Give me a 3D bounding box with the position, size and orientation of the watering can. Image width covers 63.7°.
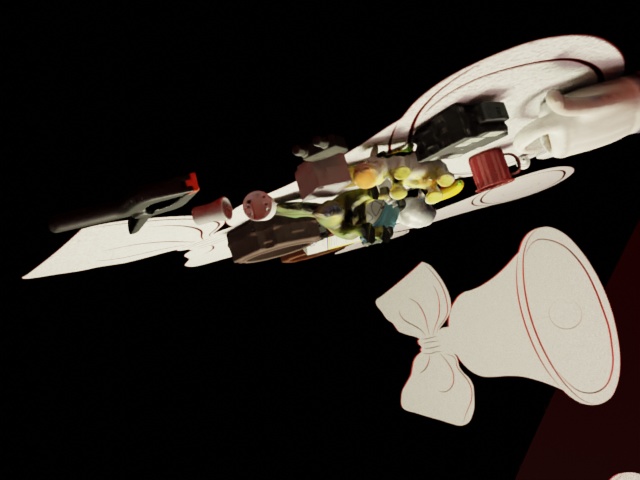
[{"bbox_3d":[0.438,-0.206,0.843,0.223,0.105,0.347,-19,173,12],"label":"watering can"}]

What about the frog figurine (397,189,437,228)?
[{"bbox_3d":[0.244,-0.075,1.464,0.158,0.122,0.139,-31,-173,19],"label":"frog figurine"}]

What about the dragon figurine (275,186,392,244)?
[{"bbox_3d":[0.003,-0.052,1.033,0.242,0.122,0.410,-1,178,29],"label":"dragon figurine"}]
